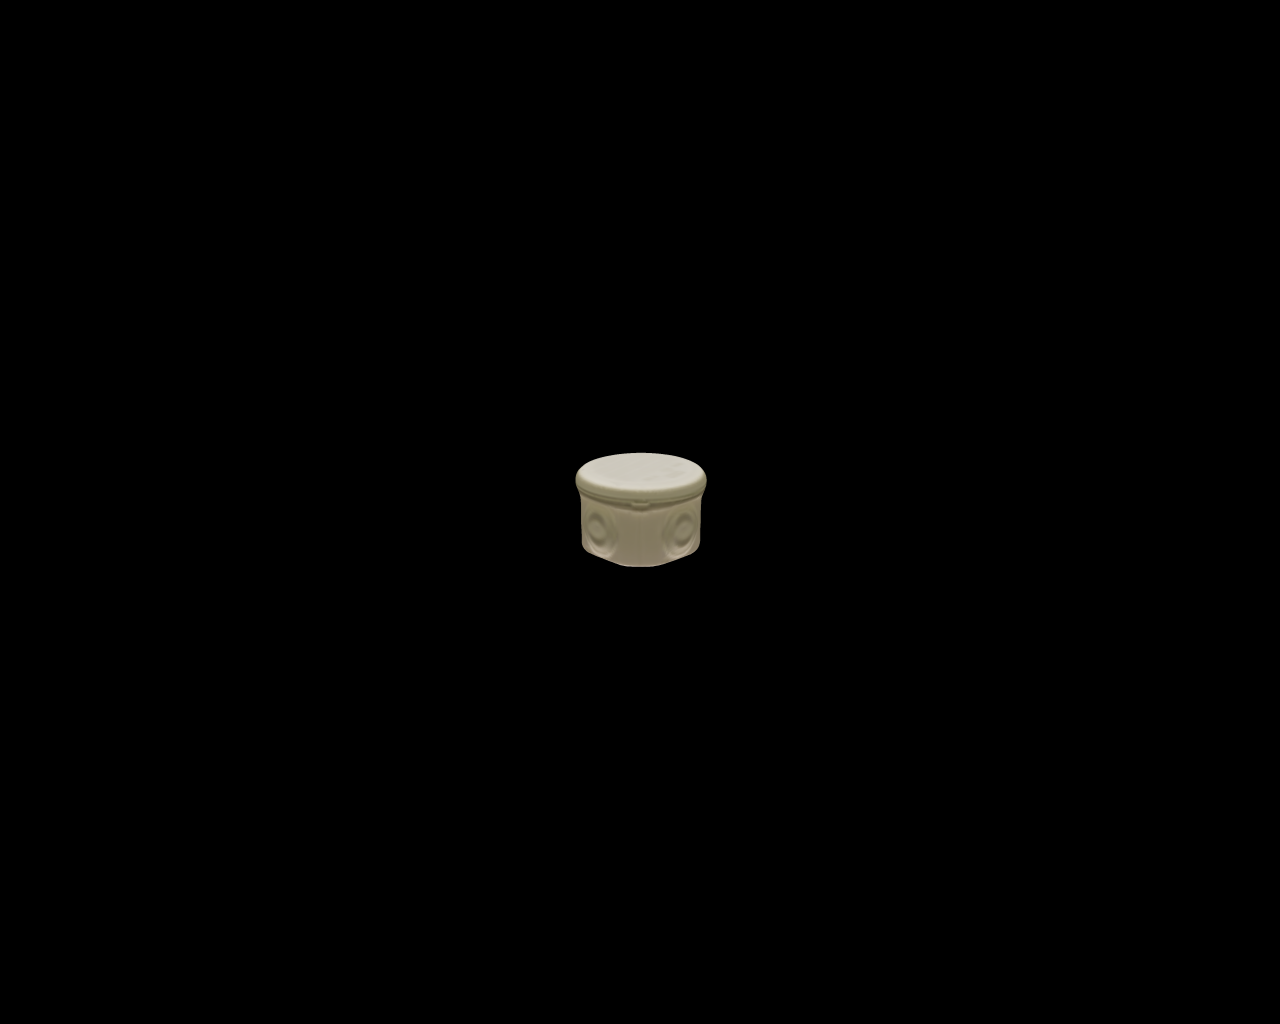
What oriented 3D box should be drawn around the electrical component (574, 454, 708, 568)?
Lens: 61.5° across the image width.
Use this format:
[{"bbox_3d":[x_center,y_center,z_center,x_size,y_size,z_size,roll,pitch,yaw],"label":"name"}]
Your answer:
[{"bbox_3d":[0.001,-0.003,0.650,0.080,0.051,0.080,0,19,0],"label":"electrical component"}]
